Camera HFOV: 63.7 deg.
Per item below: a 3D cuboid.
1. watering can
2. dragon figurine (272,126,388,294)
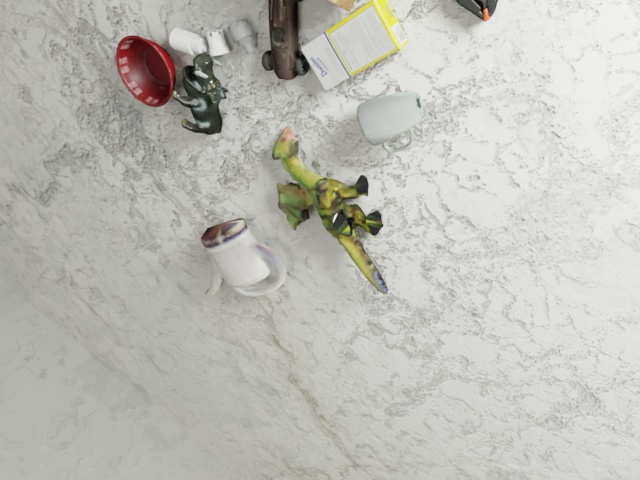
[{"bbox_3d":[-0.240,0.060,1.365,0.345,0.106,0.222,-13,113,38],"label":"watering can"},{"bbox_3d":[0.003,-0.058,1.145,0.243,0.124,0.403,10,128,49],"label":"dragon figurine"}]
